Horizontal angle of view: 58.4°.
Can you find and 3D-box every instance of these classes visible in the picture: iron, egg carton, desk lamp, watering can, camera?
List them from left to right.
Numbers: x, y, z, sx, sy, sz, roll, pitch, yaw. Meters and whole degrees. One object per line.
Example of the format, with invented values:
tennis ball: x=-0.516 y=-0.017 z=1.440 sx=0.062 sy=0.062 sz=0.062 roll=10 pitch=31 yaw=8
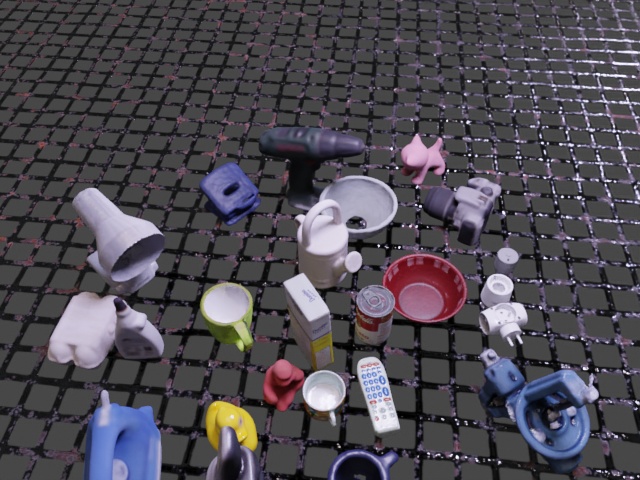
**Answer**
egg carton: x=-0.424 y=0.166 z=1.055 sx=0.107 sy=0.069 sz=0.150 roll=7 pitch=51 yaw=6
iron: x=-0.308 y=0.358 z=0.847 sx=0.118 sy=0.141 sz=0.258 roll=-8 pitch=51 yaw=-6
desk lamp: x=-0.384 y=0.011 z=1.090 sx=0.202 sy=0.214 sz=0.118 roll=36 pitch=59 yaw=26
watering can: x=0.012 y=0.003 z=1.107 sx=0.172 sy=0.194 sz=0.101 roll=22 pitch=54 yaw=18
camera: x=0.304 y=-0.082 z=1.236 sx=0.136 sy=0.101 sz=0.143 roll=23 pitch=54 yaw=19

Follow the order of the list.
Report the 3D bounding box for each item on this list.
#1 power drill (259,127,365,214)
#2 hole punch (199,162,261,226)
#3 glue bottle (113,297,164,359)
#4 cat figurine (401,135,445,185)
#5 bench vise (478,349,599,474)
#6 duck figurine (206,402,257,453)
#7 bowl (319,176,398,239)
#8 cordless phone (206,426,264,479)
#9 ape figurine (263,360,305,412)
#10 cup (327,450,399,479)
power drill: x=-0.017 y=-0.157 z=1.231 sx=0.229 sy=0.208 sz=0.076 roll=14 pitch=52 yaw=12
hole punch: x=-0.196 y=-0.104 z=1.264 sx=0.100 sy=0.091 sz=0.109 roll=35 pitch=59 yaw=26
glue bottle: x=-0.328 y=0.152 z=0.998 sx=0.078 sy=0.173 sz=0.037 roll=-1 pitch=50 yaw=0
cat figurine: x=0.233 y=-0.193 z=1.318 sx=0.128 sy=0.118 sz=0.067 roll=-28 pitch=55 yaw=-21
bench vise: x=0.329 y=0.247 z=0.884 sx=0.206 sy=0.220 sz=0.122 roll=30 pitch=56 yaw=23
duck figurine: x=-0.148 y=0.299 z=0.931 sx=0.078 sy=0.086 sz=0.104 roll=-33 pitch=57 yaw=-24
bowl: x=0.081 y=-0.058 z=1.234 sx=0.167 sy=0.075 sz=0.167 roll=0 pitch=50 yaw=0
cordless phone: x=-0.131 y=0.358 z=0.817 sx=0.094 sy=0.185 sz=0.147 roll=-7 pitch=50 yaw=-5
ape figurine: x=-0.064 y=0.238 z=0.978 sx=0.078 sy=0.092 sz=0.076 roll=-16 pitch=52 yaw=-12
cup: x=0.067 y=0.369 z=0.866 sx=0.118 sy=0.095 sz=0.091 roll=-28 pitch=55 yaw=-21
